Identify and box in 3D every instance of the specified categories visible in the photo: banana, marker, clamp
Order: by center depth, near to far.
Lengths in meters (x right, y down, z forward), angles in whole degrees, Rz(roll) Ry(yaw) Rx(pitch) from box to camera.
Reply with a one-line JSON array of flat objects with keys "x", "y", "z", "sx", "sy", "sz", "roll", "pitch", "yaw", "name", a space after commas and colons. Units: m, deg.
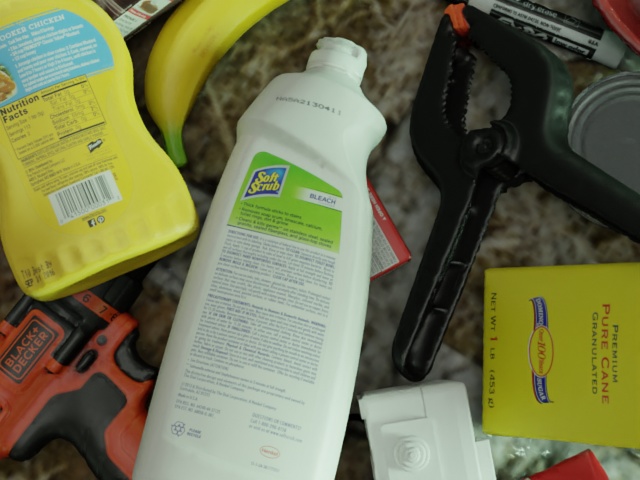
[{"x": 0.088, "y": -0.035, "z": 0.566, "sx": 0.165, "sy": 0.036, "sz": 0.210, "roll": -31, "pitch": 54, "yaw": 23, "name": "clamp"}, {"x": -0.037, "y": -0.131, "z": 0.614, "sx": 0.069, "sy": 0.037, "sz": 0.198, "roll": 44, "pitch": 88, "yaw": -4, "name": "banana"}, {"x": 0.117, "y": -0.130, "z": 0.614, "sx": 0.121, "sy": 0.020, "sz": 0.020, "roll": 23, "pitch": 86, "yaw": 5, "name": "marker"}]

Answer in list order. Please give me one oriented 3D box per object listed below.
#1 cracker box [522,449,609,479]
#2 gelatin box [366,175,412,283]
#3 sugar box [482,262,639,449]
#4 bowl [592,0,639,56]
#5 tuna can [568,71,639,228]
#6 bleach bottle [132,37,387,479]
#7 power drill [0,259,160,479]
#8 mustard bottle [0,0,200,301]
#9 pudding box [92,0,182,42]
[{"x": 0.078, "y": 0.226, "z": 0.522, "sx": 0.213, "sy": 0.072, "sz": 0.164, "roll": -25, "pitch": 50, "yaw": 0, "name": "cracker box"}, {"x": -0.004, "y": 0.001, "z": 0.601, "sx": 0.089, "sy": 0.030, "sz": 0.073, "roll": -29, "pitch": 85, "yaw": -2, "name": "gelatin box"}, {"x": 0.162, "y": 0.057, "z": 0.528, "sx": 0.048, "sy": 0.177, "sz": 0.093, "roll": 6, "pitch": 82, "yaw": -41, "name": "sugar box"}, {"x": 0.220, "y": -0.158, "z": 0.594, "sx": 0.162, "sy": 0.055, "sz": 0.162, "roll": 0, "pitch": 84, "yaw": 2, "name": "bowl"}, {"x": 0.173, "y": -0.049, "z": 0.596, "sx": 0.086, "sy": 0.034, "sz": 0.086, "roll": 0, "pitch": 84, "yaw": 3, "name": "tuna can"}, {"x": -0.013, "y": 0.014, "z": 0.543, "sx": 0.102, "sy": 0.068, "sz": 0.250, "roll": 16, "pitch": 73, "yaw": 1, "name": "bleach bottle"}, {"x": -0.086, "y": 0.081, "z": 0.585, "sx": 0.188, "sy": 0.057, "sz": 0.184, "roll": 37, "pitch": 85, "yaw": 7, "name": "power drill"}, {"x": -0.140, "y": -0.072, "z": 0.552, "sx": 0.096, "sy": 0.058, "sz": 0.191, "roll": -23, "pitch": 83, "yaw": -6, "name": "mustard bottle"}, {"x": -0.137, "y": -0.164, "z": 0.606, "sx": 0.090, "sy": 0.039, "sz": 0.113, "roll": -33, "pitch": 81, "yaw": 18, "name": "pudding box"}]
